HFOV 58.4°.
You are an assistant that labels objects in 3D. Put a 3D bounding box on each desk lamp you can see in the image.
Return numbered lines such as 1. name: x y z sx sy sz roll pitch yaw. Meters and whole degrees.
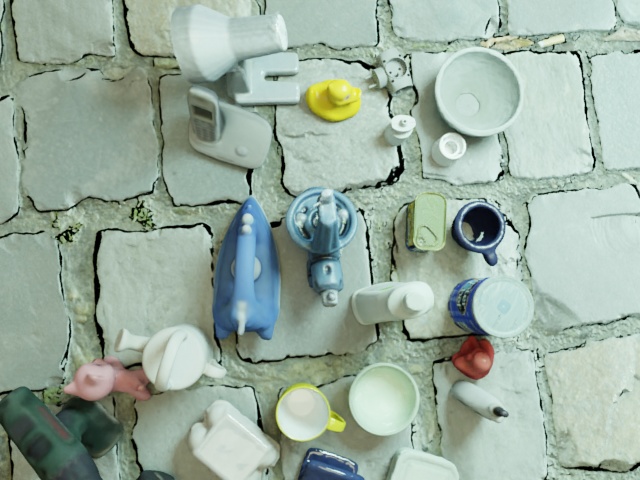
1. desk lamp: -0.133 -0.312 0.964 0.203 0.213 0.118 -3 84 -5

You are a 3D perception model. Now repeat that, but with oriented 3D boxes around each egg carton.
1. egg carton: -0.148 0.350 0.968 0.150 0.069 0.107 39 83 0

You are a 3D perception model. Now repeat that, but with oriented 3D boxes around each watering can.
1. watering can: -0.239 0.188 0.914 0.173 0.194 0.101 -2 84 -5

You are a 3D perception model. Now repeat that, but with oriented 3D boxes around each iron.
1. iron: -0.125 0.041 0.965 0.118 0.141 0.258 1 84 -4

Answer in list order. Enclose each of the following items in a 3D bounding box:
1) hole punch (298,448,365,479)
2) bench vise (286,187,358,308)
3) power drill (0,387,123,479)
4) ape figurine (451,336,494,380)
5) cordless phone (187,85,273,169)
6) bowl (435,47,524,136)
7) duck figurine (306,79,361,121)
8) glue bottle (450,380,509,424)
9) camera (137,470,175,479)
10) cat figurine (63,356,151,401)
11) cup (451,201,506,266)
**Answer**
1. hole punch: 0.015 0.420 0.964 0.108 0.091 0.101 19 83 -2
2. bench vise: 0.020 -0.001 0.942 0.121 0.219 0.207 -24 86 -6
3. power drill: -0.380 0.313 0.883 0.229 0.208 0.076 42 83 1
4. ape figurine: 0.275 0.211 1.006 0.078 0.092 0.076 -10 85 -5
5. cordless phone: -0.154 -0.195 0.965 0.147 0.185 0.094 16 83 -3
6. bowl: 0.285 -0.265 1.064 0.167 0.074 0.167 1 84 -5
7. duck figurine: 0.027 -0.263 1.037 0.104 0.086 0.077 7 84 -4
8. glue bottle: 0.278 0.277 0.959 0.078 0.173 0.037 36 83 0
9. camera: -0.271 0.460 0.931 0.143 0.100 0.137 18 83 -2
10. cat figurine: -0.343 0.233 0.940 0.128 0.117 0.067 11 83 -3
11. cup: 0.279 -0.007 1.027 0.092 0.095 0.118 -22 86 -6
